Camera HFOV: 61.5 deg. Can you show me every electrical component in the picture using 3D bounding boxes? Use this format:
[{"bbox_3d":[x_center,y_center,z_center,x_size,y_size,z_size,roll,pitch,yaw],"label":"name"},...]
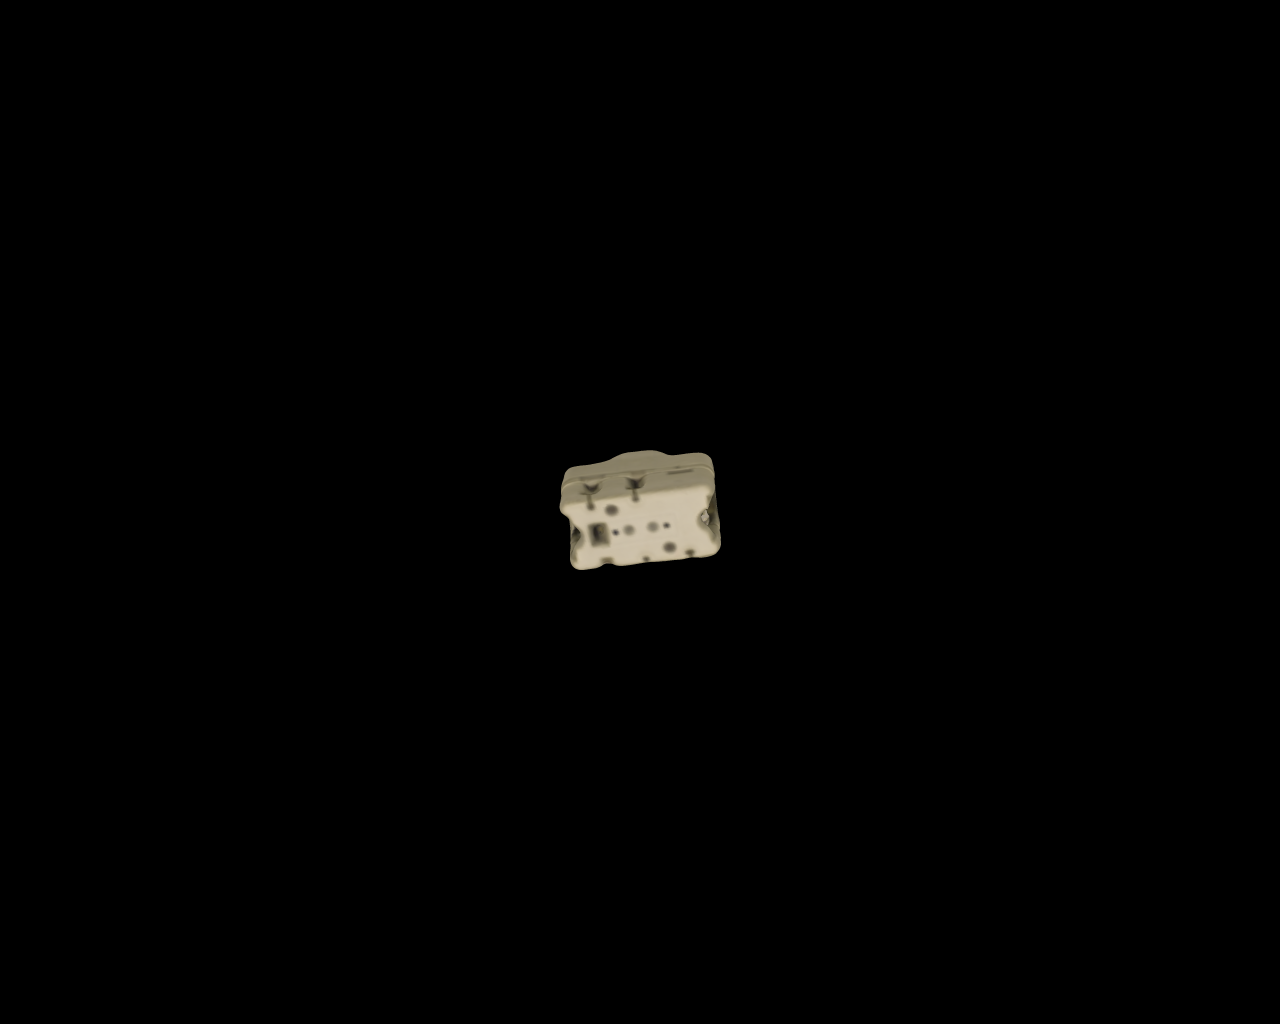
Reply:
[{"bbox_3d":[0.001,-0.003,0.650,0.089,0.050,0.056,-6,27,3],"label":"electrical component"}]
